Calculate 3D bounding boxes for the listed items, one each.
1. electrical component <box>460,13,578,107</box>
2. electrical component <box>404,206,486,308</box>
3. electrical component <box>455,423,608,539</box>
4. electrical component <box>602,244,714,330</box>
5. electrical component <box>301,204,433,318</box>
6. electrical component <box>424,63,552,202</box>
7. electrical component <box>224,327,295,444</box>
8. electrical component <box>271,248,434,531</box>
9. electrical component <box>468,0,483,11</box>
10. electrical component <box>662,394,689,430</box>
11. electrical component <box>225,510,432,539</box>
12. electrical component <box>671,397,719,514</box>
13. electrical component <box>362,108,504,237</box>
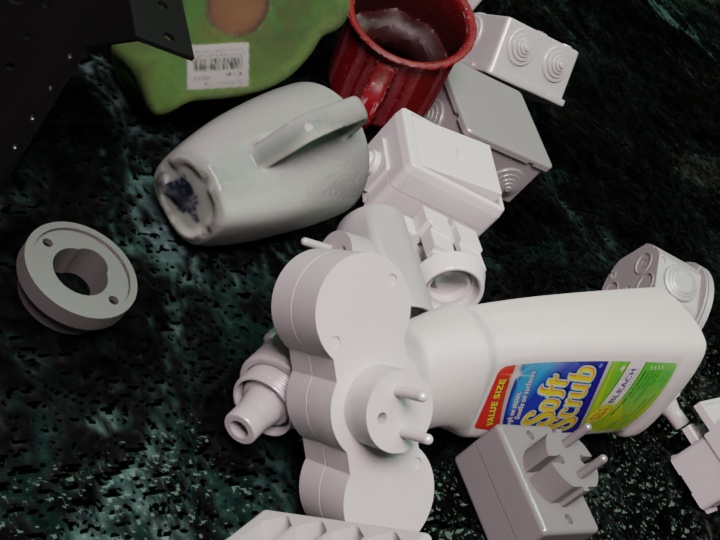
[{"bbox_3d":[0.120,-0.177,0.896,0.100,0.048,0.100,16,6,-35],"label":"electrical component"},{"bbox_3d":[0.052,-0.003,0.679,0.066,0.048,0.055,24,31,-27],"label":"electrical component"},{"bbox_3d":[0.101,0.111,0.579,0.047,0.076,0.065,10,47,-41],"label":"electrical component"},{"bbox_3d":[0.217,0.024,0.792,0.051,0.080,0.080,27,37,-15],"label":"electrical component"},{"bbox_3d":[0.000,0.000,0.621,0.079,0.044,0.077,16,43,-35],"label":"electrical component"},{"bbox_3d":[0.089,-0.106,0.824,0.100,0.048,0.099,18,42,-34],"label":"electrical component"},{"bbox_3d":[-0.040,0.059,0.518,0.048,0.048,0.062,45,43,1],"label":"electrical component"},{"bbox_3d":[0.007,0.060,0.480,0.052,0.074,0.138,-15,102,-34],"label":"electrical component"},{"bbox_3d":[0.060,-0.294,0.988,0.109,0.056,0.108,24,39,-28],"label":"electrical component"},{"bbox_3d":[0.208,0.084,0.757,0.061,0.035,0.035,54,35,11],"label":"electrical component"},{"bbox_3d":[-0.013,0.145,0.434,0.047,0.083,0.075,-28,113,-55],"label":"electrical component"},{"bbox_3d":[0.277,0.128,0.756,0.121,0.063,0.078,-1,54,-47],"label":"electrical component"},{"bbox_3d":[0.043,-0.062,0.718,0.096,0.061,0.061,24,39,-28],"label":"electrical component"}]
